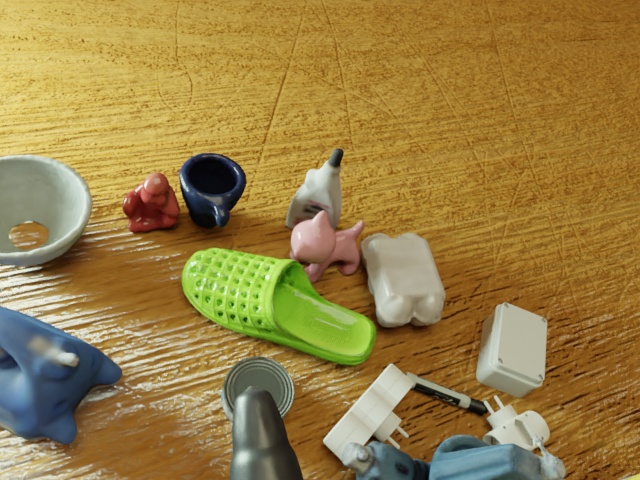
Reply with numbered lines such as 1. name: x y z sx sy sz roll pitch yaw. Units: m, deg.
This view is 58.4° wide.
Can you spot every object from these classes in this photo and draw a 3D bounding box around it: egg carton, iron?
1. egg carton: 0.118 0.057 0.831 0.107 0.069 0.150 -1 55 -18
2. iron: -0.347 0.103 0.603 0.258 0.141 0.119 27 51 3

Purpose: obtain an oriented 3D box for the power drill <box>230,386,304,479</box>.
1. power drill: -0.055 0.276 0.521 0.076 0.208 0.229 -6 56 -21

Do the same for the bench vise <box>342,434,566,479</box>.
1. bench vise: 0.133 0.257 0.588 0.208 0.219 0.121 5 53 -14

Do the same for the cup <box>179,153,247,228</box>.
1. cup: -0.151 -0.051 0.810 0.092 0.095 0.117 -8 57 -23

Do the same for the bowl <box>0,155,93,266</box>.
1. bowl: -0.377 -0.026 0.733 0.167 0.074 0.167 9 52 -11

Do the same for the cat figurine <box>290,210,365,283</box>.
1. cat figurine: 0.007 0.003 0.805 0.128 0.117 0.067 -15 60 -26

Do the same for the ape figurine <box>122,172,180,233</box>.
1. ape figurine: -0.229 -0.057 0.792 0.078 0.092 0.076 26 51 3

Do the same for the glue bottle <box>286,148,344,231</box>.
1. glue bottle: 0.004 -0.070 0.823 0.078 0.173 0.037 15 51 -6
